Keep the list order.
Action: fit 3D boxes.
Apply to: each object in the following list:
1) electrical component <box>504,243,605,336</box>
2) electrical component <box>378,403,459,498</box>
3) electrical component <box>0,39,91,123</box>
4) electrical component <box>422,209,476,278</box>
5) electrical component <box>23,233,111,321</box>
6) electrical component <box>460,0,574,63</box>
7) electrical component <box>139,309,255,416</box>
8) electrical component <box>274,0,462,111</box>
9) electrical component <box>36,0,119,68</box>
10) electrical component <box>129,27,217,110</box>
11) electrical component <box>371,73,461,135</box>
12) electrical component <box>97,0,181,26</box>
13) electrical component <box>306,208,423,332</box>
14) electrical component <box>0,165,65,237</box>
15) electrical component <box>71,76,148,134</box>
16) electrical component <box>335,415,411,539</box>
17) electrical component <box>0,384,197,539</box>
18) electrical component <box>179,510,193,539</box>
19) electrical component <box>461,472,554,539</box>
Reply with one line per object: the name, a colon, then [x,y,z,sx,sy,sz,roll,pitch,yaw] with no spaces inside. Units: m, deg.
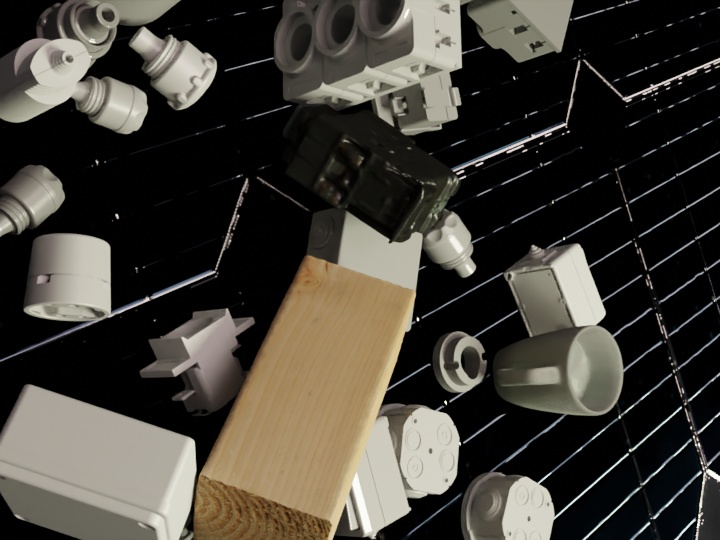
electrical component: [0.191,0.016,1.055,0.061,0.062,0.096,-33,105,-41]
electrical component: [0.041,0.151,0.898,0.080,0.051,0.080,9,76,-42]
electrical component: [-0.207,-0.126,0.695,0.043,0.081,0.043,9,77,-42]
electrical component: [0.082,-0.021,0.973,0.062,0.043,0.043,52,52,-24]
electrical component: [-0.191,0.005,0.707,0.055,0.055,0.047,13,70,-41]
electrical component: [0.129,-0.301,1.055,0.186,0.060,0.105,35,61,-34]
electrical component: [-0.112,0.067,0.778,0.081,0.042,0.063,-34,110,-40]
electrical component: [0.003,-0.190,0.855,0.062,0.150,0.089,8,77,-43]
electrical component: [-0.188,-0.165,0.733,0.048,0.062,0.048,9,76,-42]
electrical component: [-0.140,-0.152,0.789,0.062,0.048,0.048,39,58,-24]
electrical component: [0.042,-0.184,0.951,0.079,0.063,0.121,-12,91,-44]
electrical component: [-0.160,-0.237,0.773,0.108,0.060,0.108,9,77,-42]
electrical component: [0.000,0.000,0.889,0.100,0.048,0.099,23,68,-38]
electrical component: [-0.223,-0.039,0.698,0.035,0.035,0.061,54,54,-22]
electrical component: [-0.181,-0.119,0.750,0.061,0.035,0.035,19,70,-37]
electrical component: [-0.009,0.168,0.842,0.061,0.062,0.096,-18,95,-43]
electrical component: [-0.158,0.126,0.652,0.109,0.108,0.056,18,61,2]
electrical component: [-0.138,0.153,0.739,0.040,0.040,0.078,-39,109,-40]
electrical component: [0.133,0.223,0.972,0.080,0.051,0.080,9,77,-42]
